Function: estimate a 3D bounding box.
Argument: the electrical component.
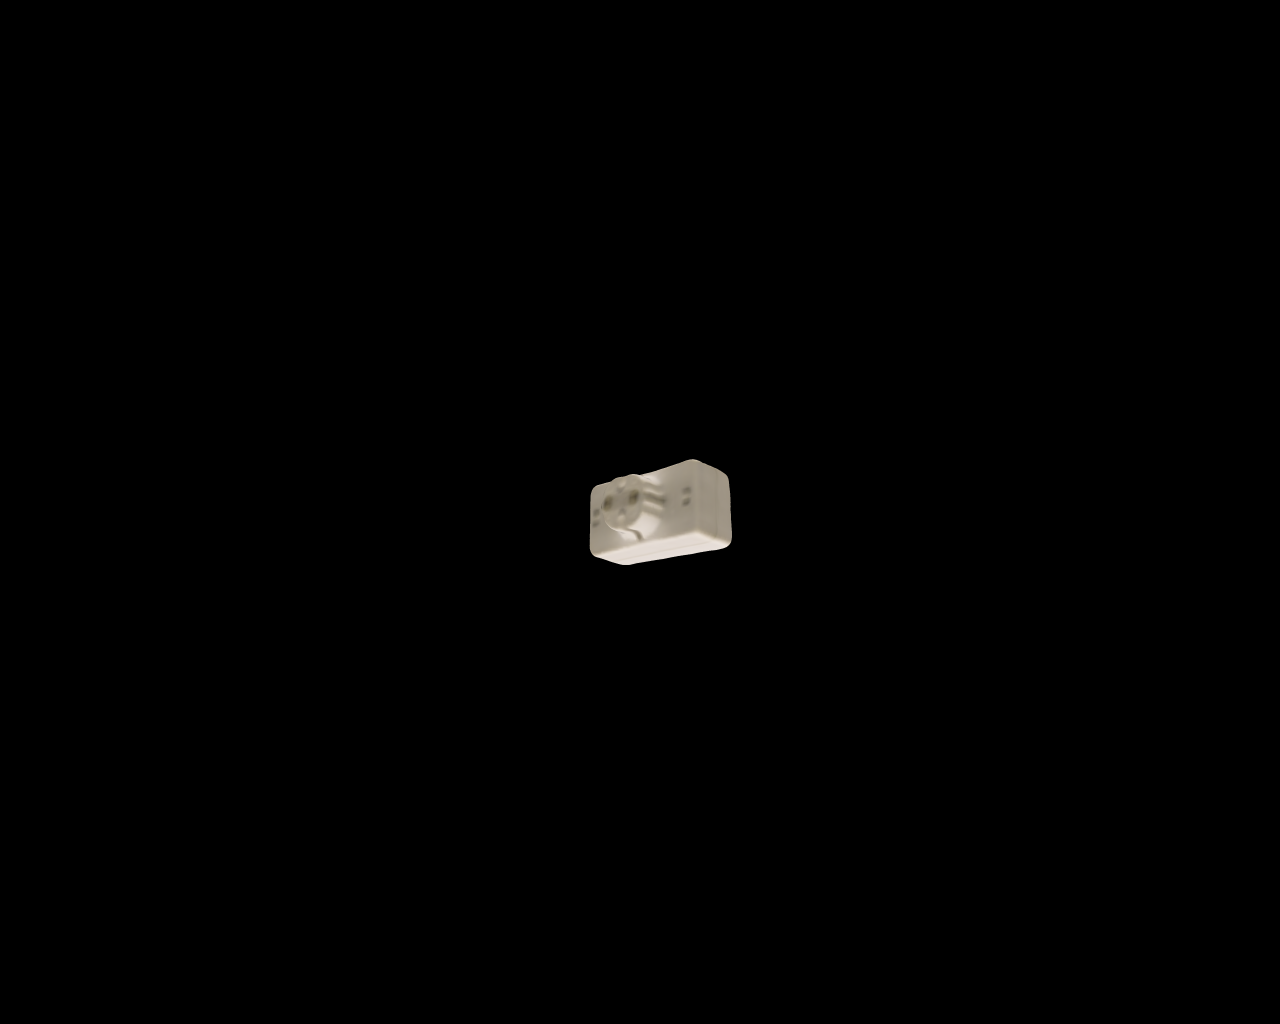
[{"bbox_3d":[0.001,-0.003,0.650,0.083,0.047,0.075,-13,-22,36],"label":"electrical component"}]
